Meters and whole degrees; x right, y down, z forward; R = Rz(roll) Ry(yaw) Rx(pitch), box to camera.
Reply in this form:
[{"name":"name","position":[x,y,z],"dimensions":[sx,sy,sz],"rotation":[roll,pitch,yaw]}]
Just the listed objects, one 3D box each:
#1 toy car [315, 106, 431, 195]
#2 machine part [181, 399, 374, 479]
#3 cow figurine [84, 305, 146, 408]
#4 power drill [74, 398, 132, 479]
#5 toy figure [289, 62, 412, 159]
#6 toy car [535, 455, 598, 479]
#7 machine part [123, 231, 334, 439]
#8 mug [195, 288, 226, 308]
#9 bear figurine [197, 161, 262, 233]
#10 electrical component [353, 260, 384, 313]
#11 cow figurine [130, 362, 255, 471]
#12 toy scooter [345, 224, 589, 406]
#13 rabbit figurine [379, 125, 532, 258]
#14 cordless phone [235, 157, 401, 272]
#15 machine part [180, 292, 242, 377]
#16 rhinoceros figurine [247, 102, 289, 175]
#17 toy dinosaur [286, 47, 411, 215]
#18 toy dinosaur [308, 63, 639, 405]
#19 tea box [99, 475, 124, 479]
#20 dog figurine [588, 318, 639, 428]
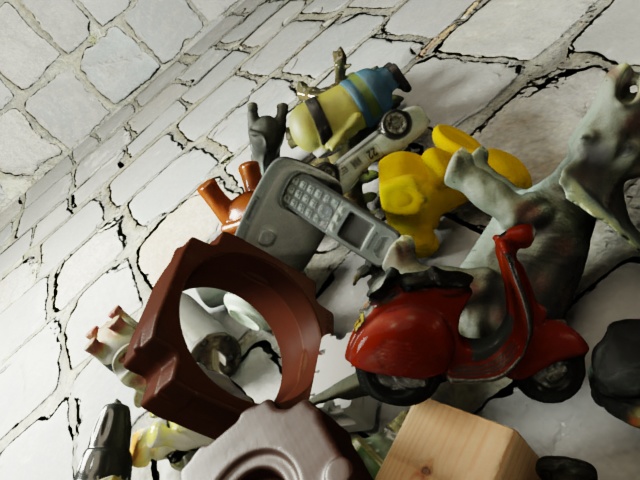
[{"name":"toy car","position":[0.058,-0.111,0.727],"dimensions":[0.202,0.056,0.073],"rotation":[-37,3,1]},{"name":"machine part","position":[-0.039,0.203,0.390],"dimensions":[0.179,0.056,0.179],"rotation":[-24,37,20]},{"name":"cow figurine","position":[-0.274,0.172,0.787],"dimensions":[0.085,0.127,0.195],"rotation":[-49,20,-15]},{"name":"power drill","position":[-0.296,0.321,0.623],"dimensions":[0.207,0.086,0.232],"rotation":[-22,56,23]},{"name":"toy figure","position":[0.039,-0.191,0.775],"dimensions":[0.180,0.089,0.082],"rotation":[-38,-3,4]},{"name":"toy car","position":[0.224,0.184,0.319],"dimensions":[0.202,0.053,0.089],"rotation":[-6,47,24]},{"name":"machine part","position":[-0.090,0.107,0.583],"dimensions":[0.087,0.201,0.201],"rotation":[-42,27,37]},{"name":"mug","position":[-0.129,0.042,0.822],"dimensions":[0.107,0.080,0.110],"rotation":[-19,32,10]},{"name":"bear figurine","position":[-0.097,-0.057,0.834],"dimensions":[0.120,0.131,0.196],"rotation":[-30,11,-22]},{"name":"electrical component","position":[0.082,0.055,0.622],"dimensions":[0.078,0.045,0.102],"rotation":[-31,34,16]},{"name":"cow figurine","position":[-0.154,0.219,0.635],"dimensions":[0.167,0.098,0.068],"rotation":[-45,34,28]},{"name":"toy scooter","position":[0.109,0.055,0.410],"dimensions":[0.184,0.135,0.075],"rotation":[-1,14,7]},{"name":"rabbit figurine","position":[0.162,-0.065,0.652],"dimensions":[0.173,0.121,0.162],"rotation":[-10,33,17]},{"name":"cordless phone","position":[-0.002,-0.001,0.643],"dimensions":[0.184,0.088,0.146],"rotation":[34,107,21]},{"name":"machine part","position":[-0.179,0.135,0.757],"dimensions":[0.079,0.079,0.243],"rotation":[-49,34,-13]},{"name":"rhinoceros figurine","position":[-0.092,-0.168,0.955],"dimensions":[0.073,0.190,0.112],"rotation":[-2,76,-7]},{"name":"toy dinosaur","position":[0.049,-0.177,0.876],"dimensions":[0.199,0.105,0.471],"rotation":[-18,50,23]},{"name":"toy dinosaur","position":[0.167,0.035,0.494],"dimensions":[0.192,0.131,0.404],"rotation":[33,91,20]},{"name":"tea box","position":[-0.152,0.289,0.466],"dimensions":[0.068,0.169,0.098],"rotation":[-25,37,21]},{"name":"dog figurine","position":[0.291,0.061,0.371],"dimensions":[0.219,0.191,0.109],"rotation":[-66,28,25]}]
